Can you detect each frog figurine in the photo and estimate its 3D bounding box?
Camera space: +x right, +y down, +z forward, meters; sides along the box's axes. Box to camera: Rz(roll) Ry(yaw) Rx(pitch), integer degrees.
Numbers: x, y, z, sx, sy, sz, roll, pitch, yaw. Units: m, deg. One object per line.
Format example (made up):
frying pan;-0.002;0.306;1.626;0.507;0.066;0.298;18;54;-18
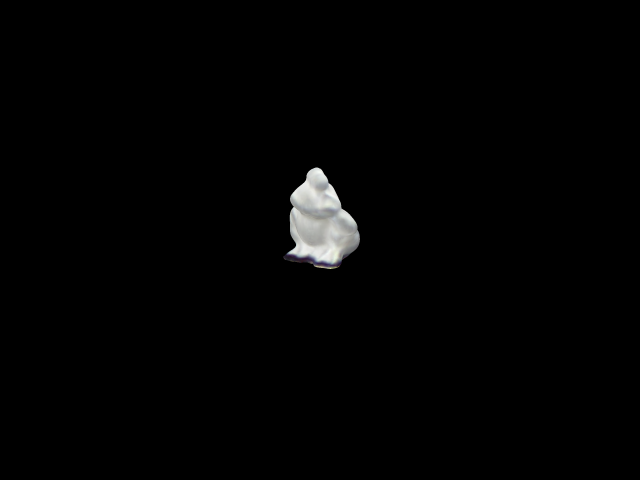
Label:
frog figurine;0.003;-0.043;0.850;0.123;0.158;0.138;-8;16;-30
